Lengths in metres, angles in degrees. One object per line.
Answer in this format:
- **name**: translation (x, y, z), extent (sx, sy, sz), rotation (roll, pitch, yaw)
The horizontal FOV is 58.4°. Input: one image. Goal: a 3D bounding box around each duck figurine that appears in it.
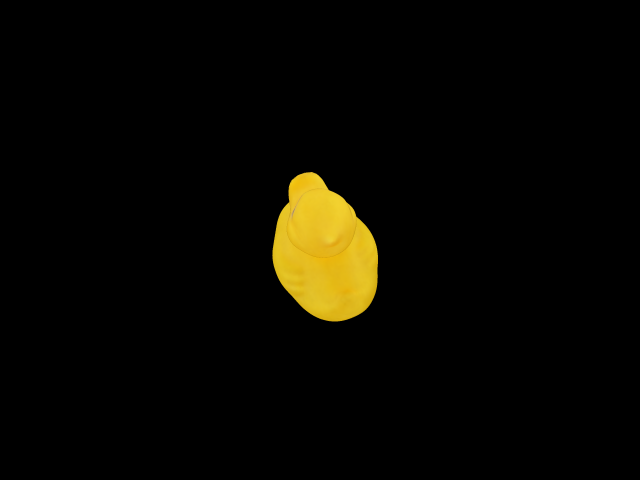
- **duck figurine**: translation (0.004, 0.001, 0.400), extent (0.077, 0.086, 0.104), rotation (-19, 70, -7)
